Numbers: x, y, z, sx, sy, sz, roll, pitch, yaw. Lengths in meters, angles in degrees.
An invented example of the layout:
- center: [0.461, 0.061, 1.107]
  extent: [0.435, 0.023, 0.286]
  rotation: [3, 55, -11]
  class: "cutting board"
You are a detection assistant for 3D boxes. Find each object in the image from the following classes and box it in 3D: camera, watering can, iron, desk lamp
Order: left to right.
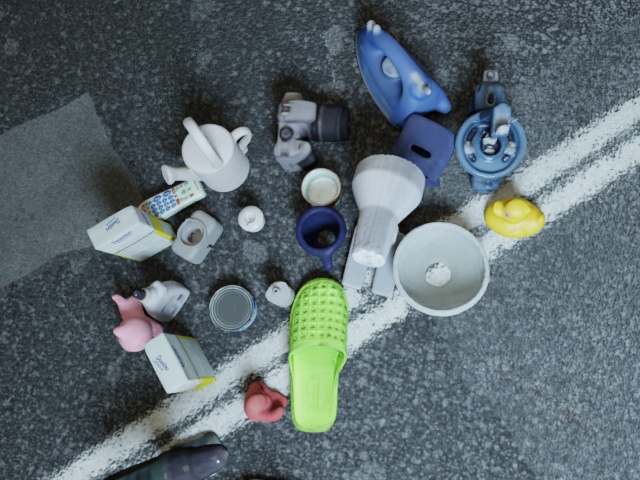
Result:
- center: [-0.208, -0.158, 1.061]
  extent: [0.100, 0.194, 0.173]
  rotation: [35, 85, 13]
  class: "watering can"
- center: [-0.013, -0.212, 1.095]
  extent: [0.136, 0.101, 0.143]
  rotation: [4, 79, 8]
  class: "camera"
- center: [0.103, -0.019, 0.982]
  extent: [0.117, 0.214, 0.203]
  rotation: [12, 80, 10]
  class: "desk lamp"
- center: [0.137, -0.333, 1.081]
  extent: [0.118, 0.141, 0.258]
  rotation: [-34, 76, -1]
  class: "iron"

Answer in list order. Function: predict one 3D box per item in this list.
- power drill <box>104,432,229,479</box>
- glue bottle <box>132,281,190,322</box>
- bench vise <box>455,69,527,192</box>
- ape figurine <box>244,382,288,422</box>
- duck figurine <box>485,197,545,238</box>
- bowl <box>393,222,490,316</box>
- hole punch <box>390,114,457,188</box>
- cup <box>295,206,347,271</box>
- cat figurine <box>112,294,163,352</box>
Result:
- center: [-0.232, 0.375, 0.945]
  extent: [0.229, 0.208, 0.075]
  rotation: [-22, 76, 2]
  class: "power drill"
- center: [-0.293, 0.104, 1.027]
  extent: [0.037, 0.173, 0.078]
  rotation: [34, 84, 13]
  class: "glue bottle"
- center: [0.287, -0.206, 0.995]
  extent: [0.121, 0.220, 0.207]
  rotation: [-16, 77, 4]
  class: "bench vise"
- center: [-0.104, 0.287, 1.007]
  extent: [0.076, 0.092, 0.078]
  rotation: [-25, 76, 2]
  class: "ape figurine"
- center: [0.352, -0.047, 1.022]
  extent: [0.104, 0.086, 0.077]
  rotation: [11, 80, 10]
  class: "duck figurine"
- center: [0.213, 0.055, 1.024]
  extent: [0.167, 0.075, 0.167]
  rotation: [-1, 78, 7]
  class: "bowl"
- center: [0.193, -0.164, 1.064]
  extent: [0.108, 0.091, 0.101]
  rotation: [30, 83, 12]
  class: "hole punch"
- center: [0.010, 0.004, 1.051]
  extent: [0.091, 0.095, 0.118]
  rotation: [-14, 77, 4]
  class: "cup"
- center: [-0.344, 0.154, 1.052]
  extent: [0.067, 0.118, 0.127]
  rotation: [-30, 76, 1]
  class: "cat figurine"
